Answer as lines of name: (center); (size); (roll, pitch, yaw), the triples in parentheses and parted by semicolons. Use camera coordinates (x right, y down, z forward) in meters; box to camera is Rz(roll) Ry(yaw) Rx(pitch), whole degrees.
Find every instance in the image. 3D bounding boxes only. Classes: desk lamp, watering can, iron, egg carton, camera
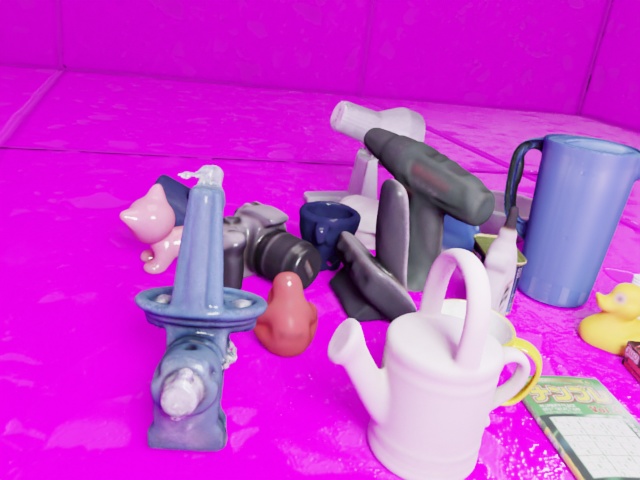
desk lamp: (0.087, -0.159, 1.112); (0.204, 0.213, 0.117); (-2, 24, -23)
watering can: (0.097, 0.101, 0.486); (0.173, 0.194, 0.100); (-6, 25, -31)
iron: (0.219, -0.061, 1.008); (0.119, 0.141, 0.257); (-2, 24, -24)
egg carton: (0.086, -0.026, 0.975); (0.150, 0.069, 0.107); (16, 23, 19)
camera: (-0.076, 0.013, 0.779); (0.136, 0.101, 0.144); (23, 26, 34)

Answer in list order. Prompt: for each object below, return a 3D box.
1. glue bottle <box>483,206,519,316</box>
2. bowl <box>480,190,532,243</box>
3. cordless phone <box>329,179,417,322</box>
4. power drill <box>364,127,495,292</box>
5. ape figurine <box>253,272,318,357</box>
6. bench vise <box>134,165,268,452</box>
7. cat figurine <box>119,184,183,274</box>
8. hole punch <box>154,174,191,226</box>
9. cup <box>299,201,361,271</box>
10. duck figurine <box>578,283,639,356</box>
glue bottle: (0.220, 0.040, 0.711); (0.037, 0.173, 0.078); (18, 24, 25)
bowl: (0.348, -0.038, 1.086); (0.167, 0.075, 0.167); (7, 21, -2)
cordless phone: (0.077, 0.001, 0.744); (0.094, 0.185, 0.147); (-1, 23, -21)
power drill: (0.137, -0.041, 0.838); (0.076, 0.208, 0.228); (-14, 30, -43)
ape figurine: (-0.037, 0.077, 0.641); (0.078, 0.092, 0.076); (4, 22, -8)
bench vise: (-0.094, 0.056, 0.500); (0.122, 0.220, 0.206); (-2, 24, -23)
cat figurine: (-0.209, -0.017, 0.786); (0.128, 0.118, 0.067); (-2, 24, -23)
hole punch: (-0.214, -0.051, 0.907); (0.101, 0.091, 0.108); (4, 22, -10)
cup: (0.008, 0.003, 0.840); (0.091, 0.095, 0.118); (10, 22, 7)
duck figurine: (0.399, 0.099, 0.744); (0.104, 0.086, 0.077); (11, 22, 8)
